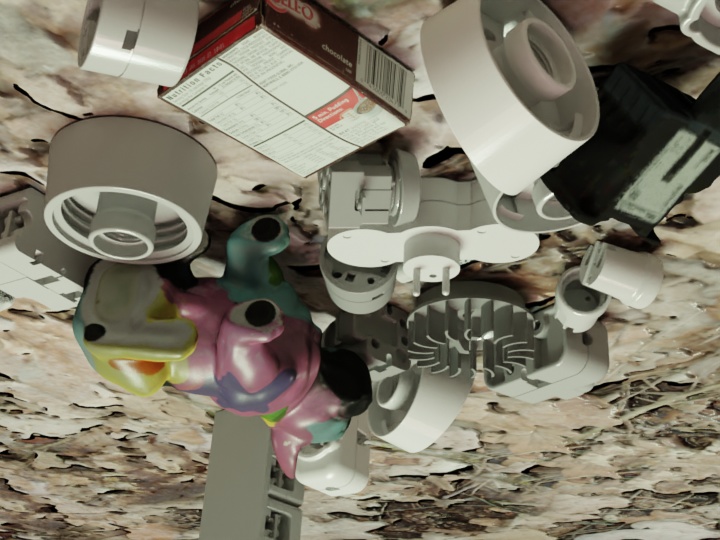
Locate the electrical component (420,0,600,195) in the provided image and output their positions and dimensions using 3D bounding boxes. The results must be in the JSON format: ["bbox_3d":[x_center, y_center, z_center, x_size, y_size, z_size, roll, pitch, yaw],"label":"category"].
[{"bbox_3d":[0.071,-0.091,0.533,0.099,0.099,0.064,24,140,-35],"label":"electrical component"}]

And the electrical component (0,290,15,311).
[{"bbox_3d":[-0.302,0.018,0.846,0.061,0.035,0.035,-10,150,28],"label":"electrical component"}]

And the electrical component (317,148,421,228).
[{"bbox_3d":[0.006,-0.051,0.661,0.055,0.066,0.048,-1,115,-11],"label":"electrical component"}]

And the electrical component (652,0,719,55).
[{"bbox_3d":[0.172,-0.135,0.475,0.095,0.059,0.054,18,149,-26],"label":"electrical component"}]

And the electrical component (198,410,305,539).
[{"bbox_3d":[-0.102,0.213,1.075,0.089,0.150,0.062,-20,144,37],"label":"electrical component"}]

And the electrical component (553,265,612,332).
[{"bbox_3d":[0.165,0.023,0.804,0.040,0.040,0.046,1,157,3],"label":"electrical component"}]

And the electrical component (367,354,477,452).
[{"bbox_3d":[0.051,0.106,0.916,0.064,0.099,0.099,23,147,-22],"label":"electrical component"}]

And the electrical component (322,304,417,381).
[{"bbox_3d":[0.004,0.061,0.872,0.078,0.058,0.057,25,143,-36],"label":"electrical component"}]

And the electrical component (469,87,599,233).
[{"bbox_3d":[0.115,-0.066,0.635,0.099,0.064,0.099,-10,154,-5],"label":"electrical component"}]

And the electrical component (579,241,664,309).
[{"bbox_3d":[0.185,0.002,0.761,0.046,0.040,0.040,18,149,-15],"label":"electrical component"}]

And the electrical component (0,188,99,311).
[{"bbox_3d":[-0.227,-0.012,0.763,0.056,0.050,0.089,-13,148,28],"label":"electrical component"}]

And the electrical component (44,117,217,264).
[{"bbox_3d":[-0.148,-0.042,0.686,0.108,0.060,0.108,2,153,1],"label":"electrical component"}]

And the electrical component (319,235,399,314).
[{"bbox_3d":[0.000,0.000,0.760,0.055,0.055,0.047,2,156,3],"label":"electrical component"}]

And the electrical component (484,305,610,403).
[{"bbox_3d":[0.155,0.071,0.881,0.059,0.053,0.095,21,147,-31],"label":"electrical component"}]

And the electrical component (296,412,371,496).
[{"bbox_3d":[-0.028,0.160,1.026,0.054,0.095,0.059,-16,147,32],"label":"electrical component"}]

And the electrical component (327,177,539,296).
[{"bbox_3d":[0.047,-0.016,0.701,0.138,0.073,0.052,-2,152,9],"label":"electrical component"}]

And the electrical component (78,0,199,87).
[{"bbox_3d":[-0.111,-0.121,0.537,0.047,0.055,0.055,12,151,-24],"label":"electrical component"}]
